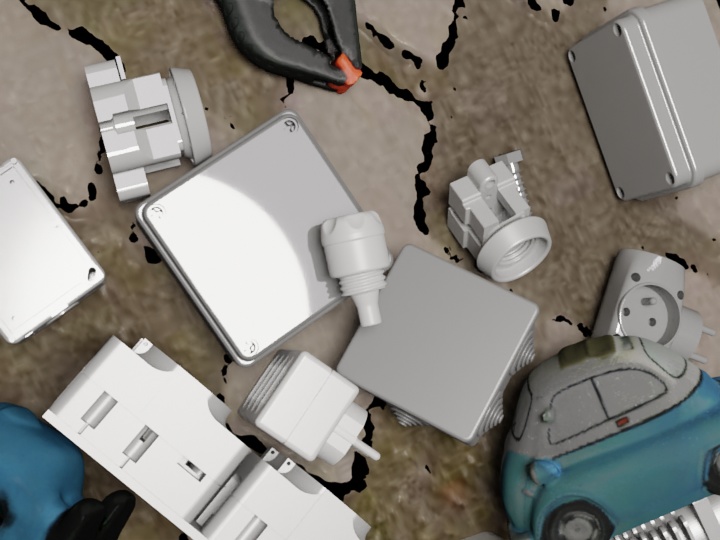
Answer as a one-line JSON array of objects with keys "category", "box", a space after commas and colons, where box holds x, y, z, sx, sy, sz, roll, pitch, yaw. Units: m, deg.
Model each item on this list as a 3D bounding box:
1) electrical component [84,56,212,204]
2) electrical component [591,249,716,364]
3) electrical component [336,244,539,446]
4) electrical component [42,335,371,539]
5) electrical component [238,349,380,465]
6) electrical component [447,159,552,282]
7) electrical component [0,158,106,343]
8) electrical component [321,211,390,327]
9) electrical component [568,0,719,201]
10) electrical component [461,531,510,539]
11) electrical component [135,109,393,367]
[{"category": "electrical component", "box": [-0.118, -0.083, 0.611, 0.057, 0.058, 0.078, -15, 90, -11]}, {"category": "electrical component", "box": [0.189, 0.036, 0.682, 0.079, 0.044, 0.077, 21, 82, -11]}, {"category": "electrical component", "box": [0.048, 0.046, 0.631, 0.100, 0.048, 0.099, 26, 80, 17]}, {"category": "electrical component", "box": [-0.076, 0.111, 0.584, 0.186, 0.105, 0.060, 41, 79, -8]}, {"category": "electrical component", "box": [-0.021, 0.085, 0.610, 0.076, 0.083, 0.047, 36, 80, -9]}, {"category": "electrical component", "box": [0.083, -0.026, 0.649, 0.048, 0.066, 0.055, -24, 59, -13]}, {"category": "electrical component", "box": [-0.191, -0.014, 0.588, 0.062, 0.061, 0.096, -37, 95, -12]}, {"category": "electrical component", "box": [0.000, 0.000, 0.586, 0.035, 0.035, 0.061, -12, 92, -13]}, {"category": "electrical component", "box": [0.186, -0.105, 0.672, 0.057, 0.078, 0.113, -20, 91, -16]}, {"category": "electrical component", "box": [0.072, 0.221, 0.637, 0.078, 0.057, 0.113, -16, 90, -14]}, {"category": "electrical component", "box": [-0.056, -0.017, 0.622, 0.109, 0.056, 0.108, -35, 95, -13]}]
